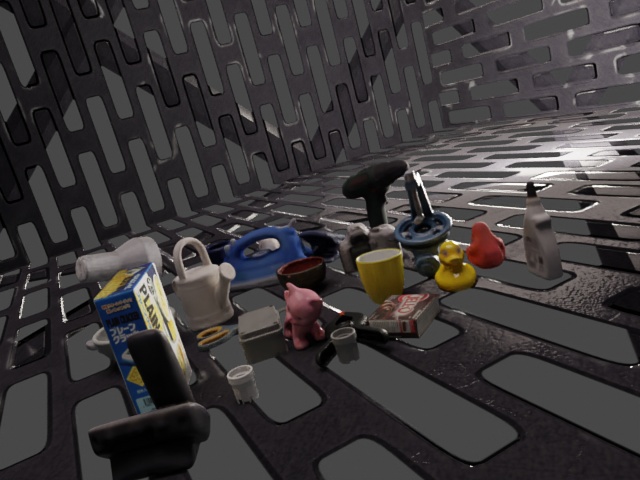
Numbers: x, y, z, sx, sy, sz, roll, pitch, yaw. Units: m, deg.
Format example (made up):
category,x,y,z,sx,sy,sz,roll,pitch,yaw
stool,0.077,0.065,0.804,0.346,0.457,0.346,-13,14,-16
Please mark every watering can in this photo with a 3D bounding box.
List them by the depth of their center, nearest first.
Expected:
category,x,y,z,sx,sy,sz,roll,pitch,yaw
watering can,-0.254,0.086,1.237,0.172,0.194,0.101,-12,14,12

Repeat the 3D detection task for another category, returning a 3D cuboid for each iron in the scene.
category,x,y,z,sx,sy,sz,roll,pitch,yaw
iron,-0.153,0.038,1.431,0.258,0.141,0.118,-14,14,7

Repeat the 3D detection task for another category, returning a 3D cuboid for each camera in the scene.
category,x,y,z,sx,sy,sz,roll,pitch,yaw
camera,0.110,0.003,1.369,0.143,0.101,0.136,-15,14,-1

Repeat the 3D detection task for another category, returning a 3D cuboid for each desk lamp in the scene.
category,x,y,z,sx,sy,sz,roll,pitch,yaw
desk lamp,-0.444,0.115,1.288,0.117,0.214,0.204,-2,19,43

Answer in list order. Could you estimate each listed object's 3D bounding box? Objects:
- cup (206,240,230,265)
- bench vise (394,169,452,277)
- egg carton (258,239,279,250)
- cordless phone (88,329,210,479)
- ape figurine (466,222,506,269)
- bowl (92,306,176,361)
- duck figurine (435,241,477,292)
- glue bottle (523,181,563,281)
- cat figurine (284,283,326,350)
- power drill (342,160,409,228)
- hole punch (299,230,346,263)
category,x,y,z,sx,sy,sz,roll,pitch,yaw
cup,-0.264,0.055,1.586,0.091,0.095,0.118,-6,17,35
bench vise,0.206,-0.049,1.220,0.121,0.220,0.207,-16,14,-1
egg carton,-0.119,0.014,1.645,0.107,0.069,0.150,-19,14,-14
cordless phone,-0.234,0.208,0.746,0.147,0.185,0.094,-16,14,-2
ape figurine,0.326,0.007,1.135,0.077,0.092,0.076,-13,14,10
bowl,-0.363,0.200,1.155,0.167,0.075,0.167,-14,14,4
duck figurine,0.251,0.042,1.088,0.077,0.086,0.104,-14,14,4
glue bottle,0.383,-0.019,1.004,0.037,0.173,0.078,-17,14,-6
cat figurine,-0.034,0.123,1.008,0.067,0.118,0.127,-20,14,-19
power drill,0.161,-0.100,1.498,0.076,0.208,0.228,-27,18,-39
hole punch,0.014,0.005,1.487,0.108,0.091,0.101,-1,20,46
